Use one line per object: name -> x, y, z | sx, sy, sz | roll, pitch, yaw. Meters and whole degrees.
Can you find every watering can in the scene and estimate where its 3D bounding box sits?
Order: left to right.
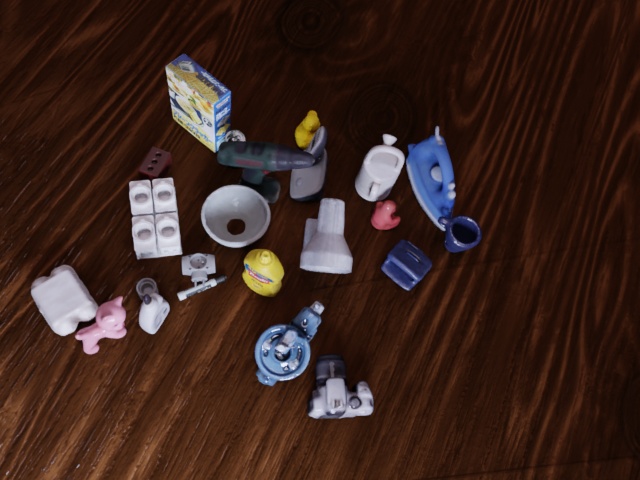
watering can -> 0.157, -0.194, 1.477 | 0.101, 0.194, 0.173 | -3, 67, -10

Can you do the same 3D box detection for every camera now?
camera -> 0.045, 0.326, 1.284 | 0.143, 0.101, 0.137 | 0, 67, -9

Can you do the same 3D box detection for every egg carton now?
egg carton -> -0.572, 0.134, 1.280 | 0.107, 0.069, 0.150 | -35, 76, -21

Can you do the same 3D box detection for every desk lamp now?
desk lamp -> 0.012, 0.005, 1.356 | 0.118, 0.213, 0.203 | 7, 66, -6

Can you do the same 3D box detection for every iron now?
iron -> 0.320, -0.168, 1.523 | 0.119, 0.141, 0.258 | -8, 68, -13

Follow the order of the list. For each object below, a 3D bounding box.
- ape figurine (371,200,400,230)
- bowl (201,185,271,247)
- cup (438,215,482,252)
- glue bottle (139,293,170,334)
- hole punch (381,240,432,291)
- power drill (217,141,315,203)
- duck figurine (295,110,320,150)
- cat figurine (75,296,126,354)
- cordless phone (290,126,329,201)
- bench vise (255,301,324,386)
ape figurine -> 0.172, -0.071, 1.483 | 0.076, 0.092, 0.077 | -24, 73, -18
bowl -> -0.208, -0.048, 1.418 | 0.167, 0.074, 0.167 | 4, 66, -8
cup -> 0.348, -0.013, 1.486 | 0.117, 0.095, 0.092 | 30, 65, 4
glue bottle -> -0.367, 0.149, 1.251 | 0.037, 0.173, 0.078 | 28, 65, 3
hole punch -> 0.221, 0.053, 1.438 | 0.108, 0.091, 0.101 | 39, 66, 8
power drill -> -0.136, -0.173, 1.411 | 0.229, 0.208, 0.075 | 10, 65, -5
duck figurine -> -0.027, -0.301, 1.552 | 0.077, 0.086, 0.104 | 9, 66, -5
cat figurine -> -0.474, 0.182, 1.249 | 0.128, 0.117, 0.067 | -33, 76, -21
cordless phone -> -0.020, -0.192, 1.451 | 0.094, 0.185, 0.147 | 6, 66, -7
bench vise -> -0.068, 0.207, 1.251 | 0.121, 0.219, 0.207 | 20, 65, 0
